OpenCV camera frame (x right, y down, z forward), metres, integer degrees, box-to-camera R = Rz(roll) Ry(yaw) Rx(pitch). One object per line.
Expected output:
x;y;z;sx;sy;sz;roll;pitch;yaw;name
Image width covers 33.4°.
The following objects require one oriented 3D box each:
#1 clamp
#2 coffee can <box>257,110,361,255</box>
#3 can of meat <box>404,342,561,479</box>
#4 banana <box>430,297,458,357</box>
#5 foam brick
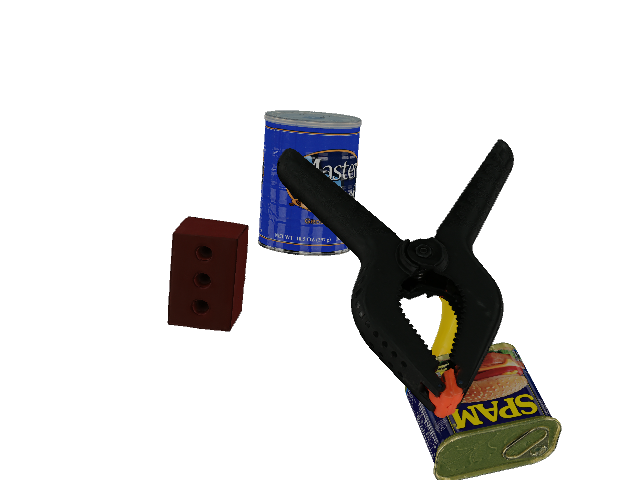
0.053;0.013;0.684;0.164;0.210;0.036;2;-37;-2;clamp
-0.012;-0.063;1.138;0.103;0.140;0.103;4;12;-1;coffee can
0.125;0.133;0.844;0.102;0.057;0.084;-10;44;-11;can of meat
0.128;0.072;1.072;0.070;0.037;0.198;-30;27;12;banana
-0.089;0.026;0.854;0.053;0.078;0.051;6;14;6;foam brick
